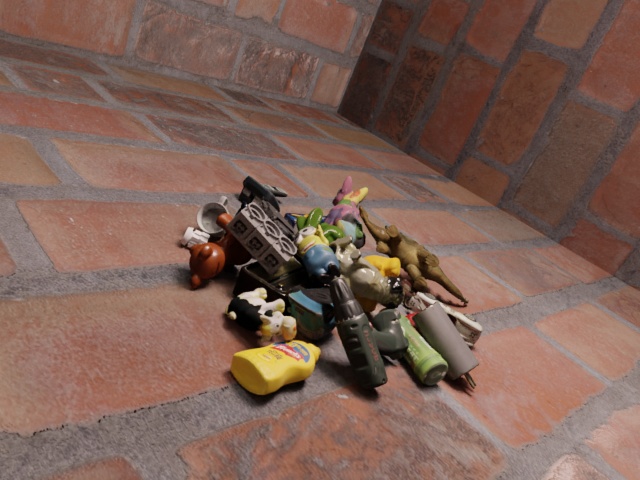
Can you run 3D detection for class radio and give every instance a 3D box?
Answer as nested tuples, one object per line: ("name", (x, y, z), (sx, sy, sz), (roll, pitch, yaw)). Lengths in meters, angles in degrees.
("radio", (-0.085, 0.101, 1.259), (0.131, 0.073, 0.229), (31, 23, 19))

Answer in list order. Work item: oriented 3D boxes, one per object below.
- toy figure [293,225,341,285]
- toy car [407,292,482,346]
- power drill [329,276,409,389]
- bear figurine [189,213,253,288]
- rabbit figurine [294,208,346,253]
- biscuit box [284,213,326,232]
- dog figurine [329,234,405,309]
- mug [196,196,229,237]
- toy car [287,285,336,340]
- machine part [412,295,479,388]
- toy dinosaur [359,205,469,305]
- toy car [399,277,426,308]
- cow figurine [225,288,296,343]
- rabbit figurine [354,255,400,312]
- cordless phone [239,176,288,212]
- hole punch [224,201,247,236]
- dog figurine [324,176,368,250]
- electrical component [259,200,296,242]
("toy figure", (-0.007, 0.040, 1.252), (0.082, 0.089, 0.180), (-22, 39, -11))
("toy car", (0.328, 0.208, 1.420), (0.202, 0.073, 0.056), (28, 21, 10))
("power drill", (0.107, 0.186, 1.131), (0.207, 0.086, 0.232), (14, 57, -64))
("bear figurine", (-0.244, 0.026, 1.229), (0.132, 0.120, 0.196), (30, 28, 25))
("rabbit figurine", (-0.003, -0.004, 1.420), (0.170, 0.121, 0.159), (7, 63, -55))
("biscuit box", (-0.024, -0.040, 1.665), (0.202, 0.059, 0.063), (3, 30, -42))
("dog figurine", (0.104, 0.087, 1.315), (0.190, 0.121, 0.172), (34, 16, -31))
("mug", (-0.268, -0.058, 1.393), (0.081, 0.109, 0.107), (17, -13, -1))
("toy car", (-0.006, 0.160, 1.162), (0.109, 0.102, 0.161), (30, 16, 29))
("machine part", (0.288, 0.231, 1.242), (0.079, 0.079, 0.243), (-10, 63, -54))
("toy dinosaur", (0.280, 0.059, 1.564), (0.471, 0.105, 0.198), (43, 9, -9))
("toy car", (0.228, 0.130, 1.534), (0.202, 0.053, 0.089), (37, 22, 34))
("cow figurine", (-0.120, 0.154, 1.074), (0.098, 0.068, 0.168), (-8, 18, -33))
("rabbit figurine", (0.121, 0.112, 1.395), (0.162, 0.121, 0.173), (22, 40, 5))
("cordless phone", (-0.155, -0.137, 1.737), (0.147, 0.088, 0.184), (38, 22, 33))
("hole punch", (-0.184, -0.023, 1.407), (0.092, 0.115, 0.142), (23, 20, -22))
("dog figurine", (0.088, -0.080, 1.607), (0.108, 0.219, 0.192), (28, -13, -26))
("electrical component", (-0.124, -0.041, 1.515), (0.114, 0.058, 0.134), (41, 7, -36))
